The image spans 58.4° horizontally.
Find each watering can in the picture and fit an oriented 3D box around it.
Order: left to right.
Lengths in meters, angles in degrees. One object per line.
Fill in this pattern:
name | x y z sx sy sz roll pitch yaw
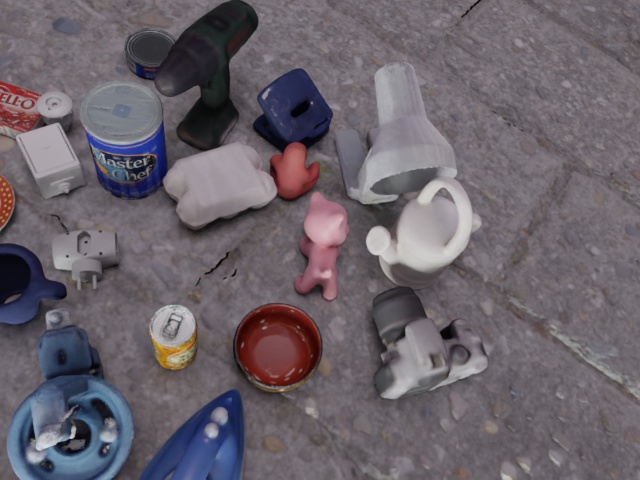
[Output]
watering can | 0.148 -0.009 0.786 0.173 0.194 0.101 -36 75 -26

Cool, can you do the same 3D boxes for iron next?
iron | -0.141 0.262 0.611 0.118 0.141 0.258 23 60 1

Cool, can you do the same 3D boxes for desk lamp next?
desk lamp | 0.101 -0.135 0.831 0.118 0.213 0.203 -6 64 -15

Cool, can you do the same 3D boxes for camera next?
camera | 0.136 0.127 0.766 0.143 0.101 0.136 -11 65 -17

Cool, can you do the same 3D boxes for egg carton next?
egg carton | -0.144 -0.079 0.831 0.150 0.069 0.107 -23 69 -22

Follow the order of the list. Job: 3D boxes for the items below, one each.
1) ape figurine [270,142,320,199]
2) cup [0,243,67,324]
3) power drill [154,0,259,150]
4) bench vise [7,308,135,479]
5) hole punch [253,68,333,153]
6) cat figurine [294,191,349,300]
ape figurine | -0.039 -0.111 0.858 0.078 0.092 0.076 28 60 3
cup | -0.361 0.065 0.694 0.118 0.095 0.091 9 61 -7
power drill | -0.162 -0.229 0.827 0.075 0.208 0.230 24 60 2
bench vise | -0.274 0.166 0.588 0.122 0.219 0.207 -29 72 -24
hole punch | -0.037 -0.202 0.907 0.101 0.091 0.109 42 62 11
cat figurine | 0.007 0.003 0.793 0.067 0.117 0.128 6 62 -9
